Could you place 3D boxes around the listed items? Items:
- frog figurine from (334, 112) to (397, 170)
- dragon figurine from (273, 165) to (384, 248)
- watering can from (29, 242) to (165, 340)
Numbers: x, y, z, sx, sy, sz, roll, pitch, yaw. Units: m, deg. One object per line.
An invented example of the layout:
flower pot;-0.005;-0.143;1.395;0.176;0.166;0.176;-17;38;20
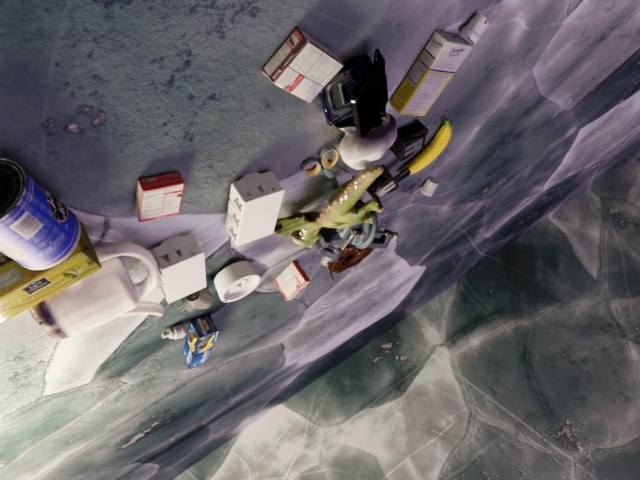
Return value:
frog figurine;0.091;-0.194;1.046;0.123;0.140;0.156;17;-33;13
dragon figurine;0.004;-0.058;1.160;0.244;0.123;0.404;-23;-13;-9
watering can;-0.409;0.116;0.979;0.226;0.105;0.340;-25;-25;-19
